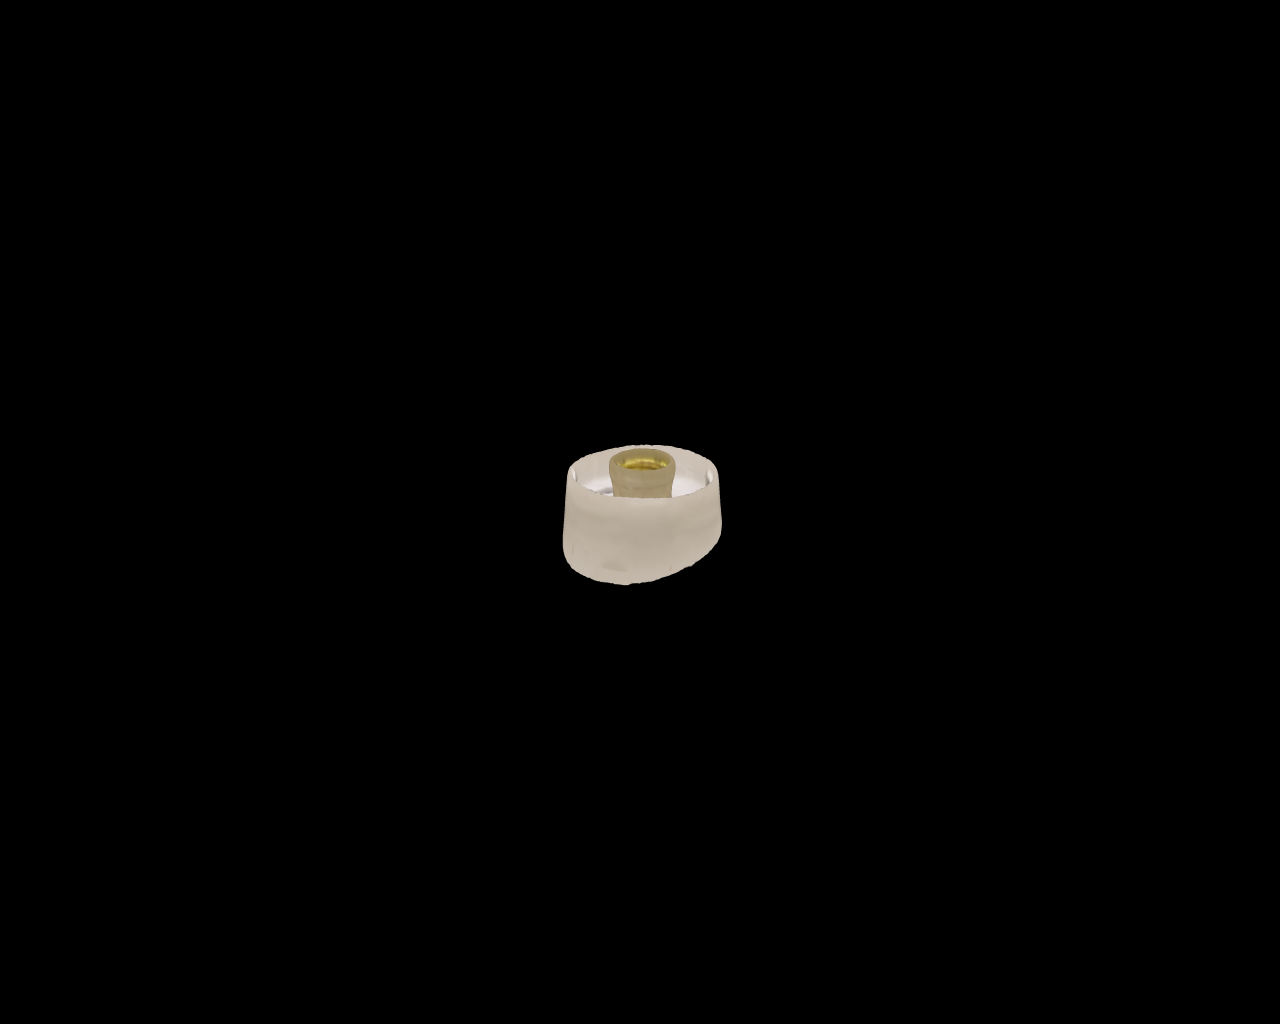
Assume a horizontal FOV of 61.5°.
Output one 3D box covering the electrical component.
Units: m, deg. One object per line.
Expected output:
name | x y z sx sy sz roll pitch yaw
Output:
electrical component | 0.001 -0.003 0.650 0.099 0.064 0.099 0 23 0
